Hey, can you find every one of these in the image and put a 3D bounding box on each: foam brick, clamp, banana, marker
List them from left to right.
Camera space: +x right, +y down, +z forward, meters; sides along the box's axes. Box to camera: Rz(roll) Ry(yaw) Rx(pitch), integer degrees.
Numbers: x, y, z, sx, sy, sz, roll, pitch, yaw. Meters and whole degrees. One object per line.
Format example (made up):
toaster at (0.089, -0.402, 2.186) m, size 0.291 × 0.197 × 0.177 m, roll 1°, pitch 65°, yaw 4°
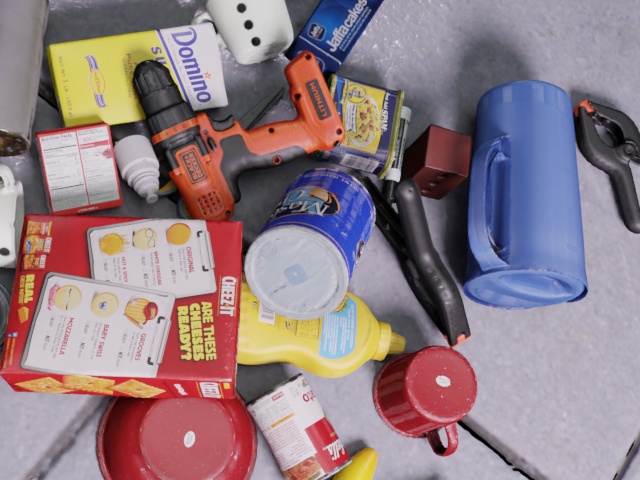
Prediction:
banana at (0.020, 0.303, 1.065) m, size 0.069 × 0.037 × 0.198 m, roll 18°, pitch 70°, yaw -36°
marker at (0.086, -0.095, 1.213) m, size 0.020 × 0.020 × 0.121 m, roll 15°, pitch 70°, yaw -12°
clamp at (0.102, 0.017, 1.142) m, size 0.036 × 0.165 × 0.210 m, roll -30°, pitch 108°, yaw -10°
foam brick at (0.129, -0.086, 1.191) m, size 0.053 × 0.078 × 0.051 m, roll 14°, pitch 68°, yaw -13°
clamp at (0.377, -0.103, 1.292) m, size 0.120 × 0.039 × 0.171 m, roll -28°, pitch 83°, yaw -24°

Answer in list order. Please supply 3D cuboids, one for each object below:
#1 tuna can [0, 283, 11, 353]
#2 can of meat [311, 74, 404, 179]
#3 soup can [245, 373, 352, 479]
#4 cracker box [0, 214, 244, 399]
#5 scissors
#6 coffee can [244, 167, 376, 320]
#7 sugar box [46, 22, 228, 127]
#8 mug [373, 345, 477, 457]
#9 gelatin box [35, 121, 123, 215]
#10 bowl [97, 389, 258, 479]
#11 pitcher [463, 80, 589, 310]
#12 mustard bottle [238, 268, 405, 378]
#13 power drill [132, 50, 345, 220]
tuna can at (-0.336, 0.075, 1.026) m, size 0.086 × 0.034 × 0.086 m, roll 5°, pitch 72°, yaw -15°
can of meat at (0.041, -0.128, 1.190) m, size 0.084 × 0.057 × 0.102 m, roll 14°, pitch 70°, yaw -10°
soup can at (-0.022, 0.193, 1.066) m, size 0.068 × 0.069 × 0.102 m, roll -27°, pitch 82°, yaw -22°
cracker box at (-0.183, 0.064, 1.023) m, size 0.213 × 0.072 × 0.164 m, roll 2°, pitch 66°, yaw 0°
scissors at (-0.098, -0.087, 1.157) m, size 0.201 × 0.016 × 0.096 m, roll -29°, pitch 85°, yaw -22°
coffee can at (-0.007, 0.001, 1.077) m, size 0.103 × 0.103 × 0.140 m, roll 35°, pitch 31°, yaw -4°
sugar box at (-0.191, -0.172, 1.128) m, size 0.176 × 0.048 × 0.093 m, roll -13°, pitch 99°, yaw -17°
mug at (0.115, 0.167, 1.107) m, size 0.093 × 0.082 × 0.117 m, roll -11°, pitch 77°, yaw -20°
gelatin box at (-0.245, -0.072, 1.085) m, size 0.073 × 0.030 × 0.089 m, roll -12°, pitch 102°, yaw -20°
bowl at (-0.133, 0.195, 1.039) m, size 0.162 × 0.055 × 0.162 m, roll 5°, pitch 73°, yaw -15°
pitcher at (0.221, -0.054, 1.178) m, size 0.145 × 0.149 × 0.243 m, roll 5°, pitch 68°, yaw -4°
mustard bottle at (-0.003, 0.092, 1.107) m, size 0.191 × 0.058 × 0.096 m, roll 12°, pitch 57°, yaw -13°
power drill at (-0.082, -0.127, 1.106) m, size 0.187 × 0.057 × 0.184 m, roll -24°, pitch 97°, yaw -6°
